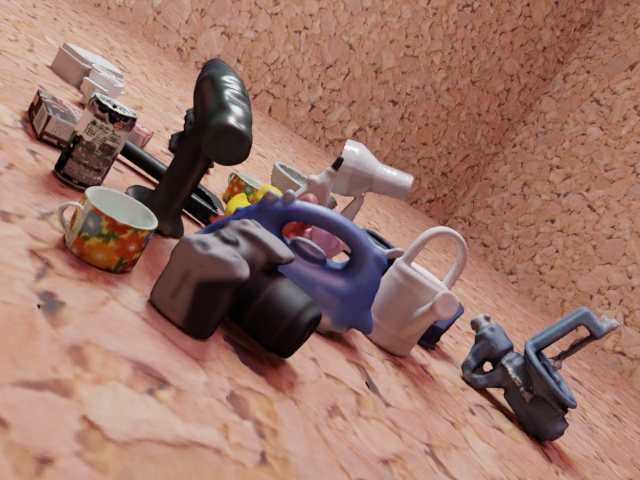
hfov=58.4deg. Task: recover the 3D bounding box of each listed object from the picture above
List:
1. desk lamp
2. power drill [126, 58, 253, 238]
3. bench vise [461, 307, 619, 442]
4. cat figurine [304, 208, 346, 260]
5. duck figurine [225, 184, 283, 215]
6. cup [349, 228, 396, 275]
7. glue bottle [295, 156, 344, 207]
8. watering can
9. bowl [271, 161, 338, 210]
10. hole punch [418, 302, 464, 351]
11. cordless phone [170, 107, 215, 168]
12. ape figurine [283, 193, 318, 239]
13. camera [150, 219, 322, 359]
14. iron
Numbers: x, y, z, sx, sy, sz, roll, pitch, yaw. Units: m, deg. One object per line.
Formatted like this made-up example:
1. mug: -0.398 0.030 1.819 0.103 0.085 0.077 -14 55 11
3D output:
1. desk lamp: 0.092 -0.085 1.249 0.203 0.213 0.118 35 12 -1
2. power drill: -0.158 -0.118 0.716 0.076 0.208 0.229 27 14 -32
3. bench vise: 0.341 0.175 0.899 0.207 0.219 0.122 37 12 9
4. cat figurine: 0.008 0.003 0.913 0.067 0.117 0.128 36 12 6
5. duck figurine: -0.096 -0.050 0.913 0.104 0.086 0.078 41 13 28
6. cup: 0.088 0.036 1.054 0.092 0.095 0.118 34 12 -5
7. glue bottle: -0.008 -0.086 1.082 0.078 0.173 0.037 30 13 -21
8. watering can: 0.148 0.072 0.839 0.101 0.194 0.172 24 16 -41
9. bowl: -0.047 -0.098 1.258 0.167 0.074 0.167 33 12 -8
10. hole punch: 0.184 0.122 0.992 0.108 0.091 0.101 39 13 20
11. cordless phone: -0.209 -0.241 1.114 0.094 0.185 0.147 29 13 -27
12. ape figurine: -0.037 -0.043 1.033 0.078 0.092 0.076 23 16 -44
13. camera: -0.066 0.049 0.571 0.136 0.100 0.143 38 12 14
14. iron: -0.021 0.011 0.745 0.259 0.141 0.118 32 12 -12
